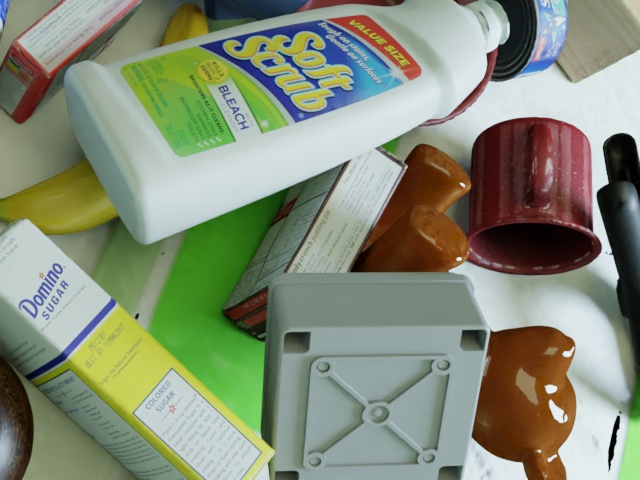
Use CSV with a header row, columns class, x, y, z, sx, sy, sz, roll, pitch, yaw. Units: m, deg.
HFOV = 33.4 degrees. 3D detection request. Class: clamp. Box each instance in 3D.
class,x,y,z,sx,sy,sz,roll,pitch,yaw
clamp,0.224,0.035,0.738,0.164,0.036,0.210,-29,107,-69

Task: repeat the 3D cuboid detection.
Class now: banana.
class,x,y,z,sx,sy,sz,roll,pitch,yaw
banana,-0.114,-0.064,0.626,0.069,0.037,0.197,47,60,-9

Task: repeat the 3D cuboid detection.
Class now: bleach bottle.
class,x,y,z,sx,sy,sz,roll,pitch,yaw
bleach bottle,-0.007,-0.089,0.598,0.250,0.068,0.103,-24,68,-20

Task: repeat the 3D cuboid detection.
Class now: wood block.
class,x,y,z,sx,sy,sz,roll,pitch,yaw
wood block,0.180,-0.234,0.798,0.090,0.090,0.206,-43,98,-29

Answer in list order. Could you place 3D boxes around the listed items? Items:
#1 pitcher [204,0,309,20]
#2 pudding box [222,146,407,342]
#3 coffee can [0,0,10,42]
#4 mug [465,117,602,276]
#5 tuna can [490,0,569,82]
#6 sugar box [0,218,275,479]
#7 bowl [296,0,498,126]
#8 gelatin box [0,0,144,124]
class,x,y,z,sx,sy,sz,roll,pitch,yaw
pitcher,-0.085,-0.240,0.578,0.242,0.145,0.149,26,76,-32
pudding box,-0.004,0.001,0.636,0.039,0.090,0.113,35,63,-15
coffee can,-0.214,-0.131,0.555,0.102,0.103,0.140,15,70,-24
mug,0.141,-0.035,0.713,0.093,0.117,0.081,2,66,9
tuna can,0.134,-0.156,0.754,0.033,0.086,0.086,-14,83,-32
sugar box,-0.113,0.069,0.558,0.176,0.093,0.048,48,61,-9
bowl,0.039,-0.145,0.719,0.161,0.055,0.162,8,73,-26
gelatin box,-0.143,-0.114,0.604,0.030,0.073,0.089,45,61,-10
